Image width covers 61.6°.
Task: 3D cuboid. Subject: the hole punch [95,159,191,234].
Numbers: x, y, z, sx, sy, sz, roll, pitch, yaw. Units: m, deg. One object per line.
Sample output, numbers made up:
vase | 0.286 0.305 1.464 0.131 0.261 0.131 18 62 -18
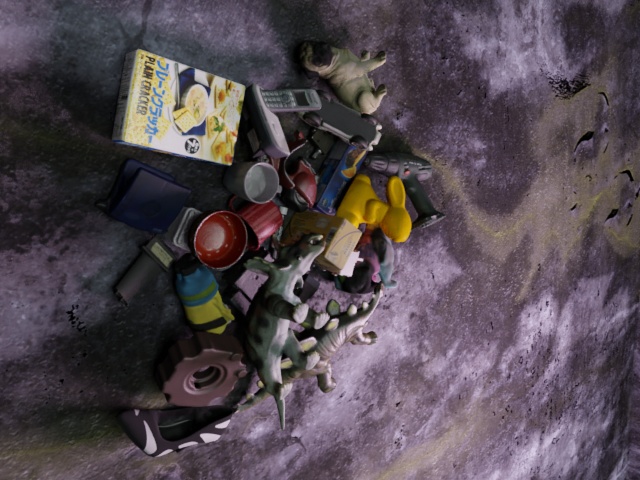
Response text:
hole punch | -0.309 -0.073 0.965 0.142 0.092 0.115 23 88 -43

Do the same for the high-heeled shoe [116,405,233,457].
high-heeled shoe | -0.278 0.356 1.068 0.145 0.086 0.248 -37 142 -4

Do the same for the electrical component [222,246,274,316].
electrical component | -0.141 0.094 1.154 0.134 0.058 0.114 -51 124 -20

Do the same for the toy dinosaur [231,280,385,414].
toy dinosaur | -0.024 0.256 1.226 0.471 0.105 0.198 -46 132 -4

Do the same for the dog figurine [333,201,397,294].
dog figurine | 0.118 0.011 1.319 0.191 0.109 0.219 -7 99 -35

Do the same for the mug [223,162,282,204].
mug | -0.137 -0.119 1.081 0.109 0.107 0.080 5 98 -44

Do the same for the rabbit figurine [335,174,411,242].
rabbit figurine | 0.136 -0.066 1.235 0.162 0.173 0.122 -58 170 -10

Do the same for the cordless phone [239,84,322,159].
cordless phone | -0.066 -0.242 1.092 0.184 0.089 0.146 -14 78 -33

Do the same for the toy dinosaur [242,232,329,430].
toy dinosaur | -0.095 0.177 1.084 0.131 0.192 0.404 -2 117 -47

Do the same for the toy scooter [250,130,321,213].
toy scooter | -0.056 -0.157 1.161 0.183 0.075 0.135 48 68 -30

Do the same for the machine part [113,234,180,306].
machine part | -0.331 0.059 1.007 0.139 0.039 0.084 -54 135 -19

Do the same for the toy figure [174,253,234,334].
toy figure | -0.239 0.115 1.066 0.089 0.082 0.179 -26 124 -11

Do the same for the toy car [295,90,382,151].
toy car | 0.043 -0.265 1.189 0.202 0.056 0.073 24 84 -13

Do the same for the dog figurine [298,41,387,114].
dog figurine | 0.037 -0.349 1.191 0.190 0.121 0.172 -8 101 -24

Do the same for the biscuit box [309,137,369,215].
biscuit box | 0.038 -0.151 1.245 0.062 0.059 0.202 37 76 -38

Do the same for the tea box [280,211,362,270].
tea box | -0.002 -0.004 1.173 0.068 0.170 0.098 37 77 -37

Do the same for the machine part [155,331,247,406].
machine part | -0.235 0.260 1.073 0.179 0.056 0.179 -16 133 -18

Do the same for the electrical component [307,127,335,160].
electrical component | 0.001 -0.229 1.223 0.063 0.021 0.094 46 71 -35

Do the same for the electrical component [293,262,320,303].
electrical component | -0.041 0.094 1.227 0.047 0.075 0.119 40 71 -36

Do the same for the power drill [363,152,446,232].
power drill | 0.217 -0.125 1.347 0.232 0.086 0.207 -11 69 -45
